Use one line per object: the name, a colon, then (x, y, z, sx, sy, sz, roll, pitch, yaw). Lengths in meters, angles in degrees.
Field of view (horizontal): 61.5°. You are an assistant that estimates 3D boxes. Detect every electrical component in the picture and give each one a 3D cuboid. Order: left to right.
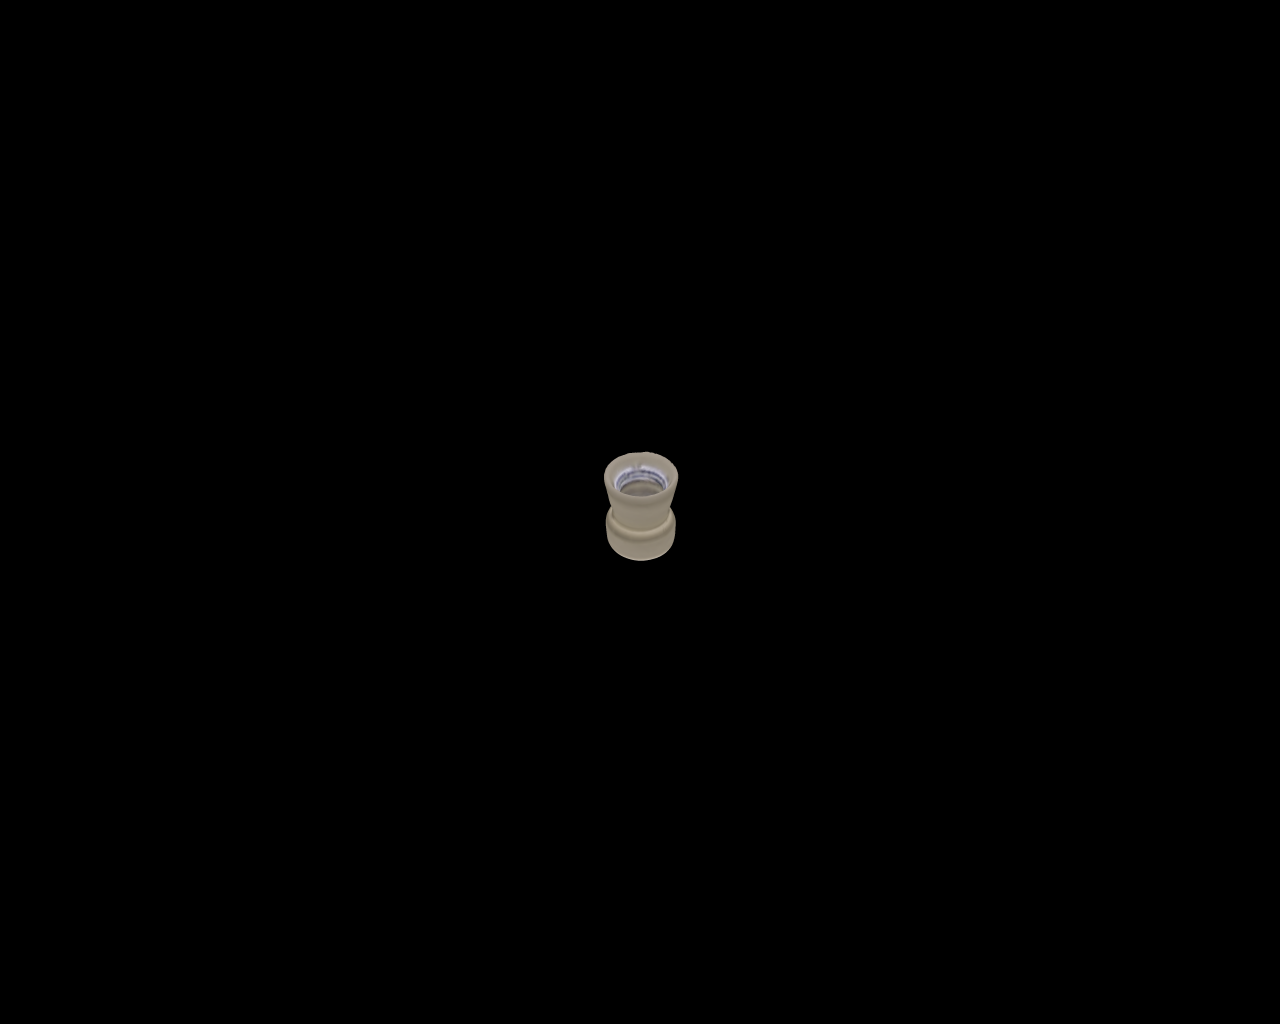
electrical component: (0.001, -0.003, 0.650, 0.045, 0.055, 0.045, 0, 42, 0)
